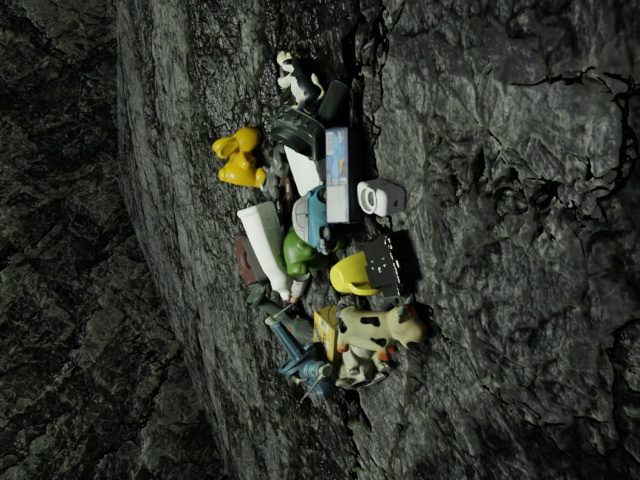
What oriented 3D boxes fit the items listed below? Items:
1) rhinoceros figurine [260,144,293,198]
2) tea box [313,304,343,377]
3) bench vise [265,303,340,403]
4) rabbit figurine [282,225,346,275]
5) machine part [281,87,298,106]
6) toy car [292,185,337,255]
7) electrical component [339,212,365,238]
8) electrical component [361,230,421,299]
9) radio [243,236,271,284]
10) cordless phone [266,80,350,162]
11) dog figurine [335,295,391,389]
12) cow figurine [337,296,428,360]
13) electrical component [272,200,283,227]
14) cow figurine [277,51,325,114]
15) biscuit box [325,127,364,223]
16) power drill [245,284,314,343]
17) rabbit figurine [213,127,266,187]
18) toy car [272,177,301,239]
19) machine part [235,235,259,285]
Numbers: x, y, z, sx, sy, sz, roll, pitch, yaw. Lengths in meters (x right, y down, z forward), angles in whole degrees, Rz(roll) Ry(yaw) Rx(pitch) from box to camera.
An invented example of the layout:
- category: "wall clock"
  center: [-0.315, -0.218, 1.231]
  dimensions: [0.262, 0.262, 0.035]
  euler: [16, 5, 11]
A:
- category: "rhinoceros figurine"
  center: [-0.114, -0.180, 1.455]
  dimensions: [0.112, 0.073, 0.190]
  euler: [58, 146, 27]
- category: "tea box"
  center: [0.034, 0.266, 1.393]
  dimensions: [0.098, 0.068, 0.169]
  euler: [41, 137, 46]
- category: "bench vise"
  center: [-0.053, 0.287, 1.340]
  dimensions: [0.240, 0.129, 0.223]
  euler: [53, 169, 1]
- category: "rabbit figurine"
  center: [-0.003, -0.004, 1.329]
  dimensions: [0.170, 0.121, 0.159]
  euler: [-23, 75, 43]
- category: "machine part"
  center: [-0.062, -0.330, 1.336]
  dimensions: [0.084, 0.039, 0.138]
  euler: [-17, 86, 56]
- category: "toy car"
  center: [-0.012, -0.049, 1.220]
  dimensions: [0.109, 0.103, 0.161]
  euler: [66, -154, -71]
- category: "electrical component"
  center: [0.067, -0.055, 1.216]
  dimensions: [0.078, 0.045, 0.102]
  euler: [52, 143, 35]
- category: "electrical component"
  center: [0.146, 0.053, 1.113]
  dimensions: [0.115, 0.058, 0.134]
  euler: [-26, 79, 63]
- category: "radio"
  center: [-0.155, 0.053, 1.532]
  dimensions: [0.229, 0.073, 0.131]
  euler: [97, 152, -82]
- category: "cordless phone"
  center: [-0.023, -0.280, 1.188]
  dimensions: [0.147, 0.088, 0.184]
  euler: [34, 103, 32]
- category: "dog figurine"
  center: [0.083, 0.245, 1.288]
  dimensions: [0.172, 0.121, 0.191]
  euler: [120, 143, -48]
- category: "cow figurine"
  center: [0.130, 0.180, 1.124]
  dimensions: [0.195, 0.085, 0.127]
  euler: [4, 107, 27]
- category: "electrical component"
  center: [-0.093, -0.056, 1.474]
  dimensions: [0.048, 0.075, 0.119]
  euler: [-6, 100, 60]
- category: "cow figurine"
  center: [-0.046, -0.382, 1.250]
  dimensions: [0.098, 0.068, 0.167]
  euler: [-34, 76, 54]
- category: "biscuit box"
  center: [0.051, -0.136, 1.142]
  dimensions: [0.059, 0.063, 0.202]
  euler: [0, 90, 34]
- category: "power drill"
  center: [-0.102, 0.211, 1.521]
  dimensions: [0.086, 0.207, 0.232]
  euler: [-61, 20, -10]
- category: "rabbit figurine"
  center: [-0.233, -0.254, 1.583]
  dimensions: [0.122, 0.162, 0.173]
  euler: [50, 126, 59]
- category: "toy car"
  center: [-0.072, -0.063, 1.409]
  dimensions: [0.053, 0.089, 0.202]
  euler: [-137, 41, -68]
- category: "machine part"
  center: [-0.225, 0.063, 1.778]
  dimensions: [0.180, 0.056, 0.179]
  euler: [30, 126, 52]
